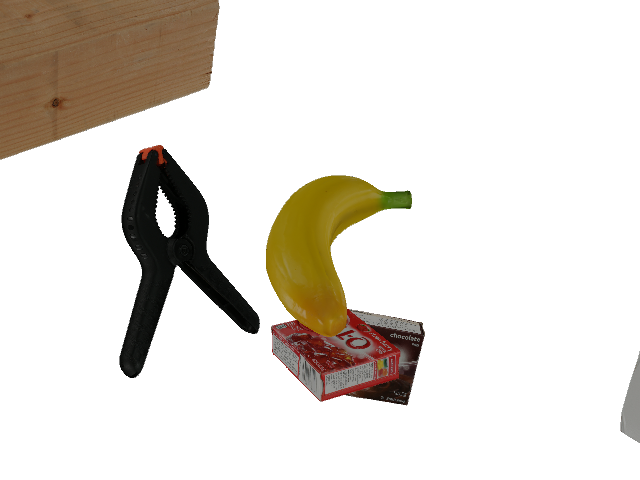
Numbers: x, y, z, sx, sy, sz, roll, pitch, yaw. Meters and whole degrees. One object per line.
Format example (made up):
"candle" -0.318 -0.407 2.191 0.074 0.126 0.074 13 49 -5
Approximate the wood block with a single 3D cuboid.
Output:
"wood block" -0.191 -0.151 0.852 0.205 0.091 0.090 -26 54 -37

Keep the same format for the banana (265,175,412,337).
"banana" 0.003 -0.002 0.630 0.070 0.037 0.197 3 25 16

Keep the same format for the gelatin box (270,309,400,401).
"gelatin box" 0.011 0.090 0.867 0.073 0.030 0.089 -12 27 -26

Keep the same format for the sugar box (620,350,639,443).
"sugar box" 0.308 0.140 0.773 0.048 0.093 0.176 -22 38 -40

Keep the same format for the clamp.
"clamp" -0.132 0.014 1.018 0.036 0.210 0.164 -7 0 44

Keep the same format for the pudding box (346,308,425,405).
"pudding box" 0.050 0.125 1.163 0.113 0.090 0.039 9 24 -5
